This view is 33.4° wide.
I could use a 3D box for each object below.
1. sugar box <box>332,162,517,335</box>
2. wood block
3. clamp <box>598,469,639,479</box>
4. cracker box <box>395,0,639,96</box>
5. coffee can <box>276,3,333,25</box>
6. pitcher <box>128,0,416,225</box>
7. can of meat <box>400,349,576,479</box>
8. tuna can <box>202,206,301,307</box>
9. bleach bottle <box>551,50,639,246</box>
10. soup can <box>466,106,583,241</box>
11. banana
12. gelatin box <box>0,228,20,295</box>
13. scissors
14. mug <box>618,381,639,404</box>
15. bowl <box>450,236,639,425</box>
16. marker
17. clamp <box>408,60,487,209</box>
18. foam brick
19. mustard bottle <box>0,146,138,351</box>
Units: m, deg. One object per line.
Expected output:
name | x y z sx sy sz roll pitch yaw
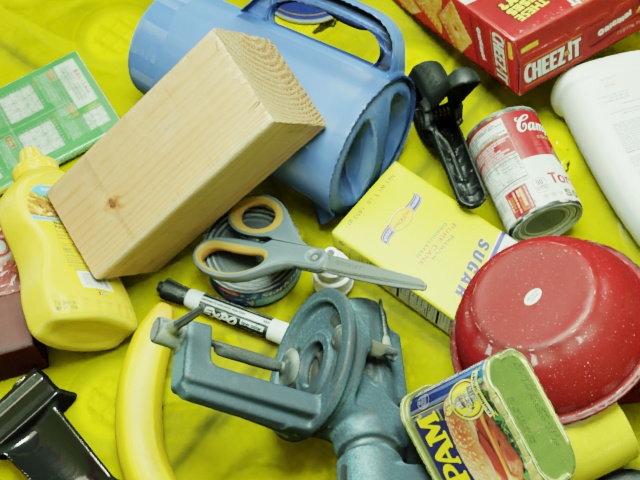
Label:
sugar box | 0.106 0.019 0.895 0.176 0.048 0.093 34 69 20
wood block | -0.109 -0.066 0.855 0.206 0.090 0.091 -38 76 25
clamp | 0.267 0.202 0.795 0.210 0.036 0.164 -4 62 1
cracker box | 0.181 -0.238 0.979 0.164 0.072 0.214 -30 47 -11
coffee can | -0.014 -0.288 1.008 0.103 0.140 0.103 -1 62 2
pitcher | -0.043 -0.139 0.935 0.243 0.145 0.149 30 71 20
can of meat | 0.118 0.136 0.742 0.057 0.084 0.102 -17 76 -49
tuna can | -0.057 0.013 0.913 0.086 0.034 0.086 -1 62 2
bleach bottle | 0.288 -0.040 0.907 0.102 0.068 0.251 -15 65 -4
soup can | 0.174 -0.054 0.916 0.068 0.068 0.102 -17 62 -6
banana | -0.129 0.146 0.844 0.069 0.037 0.198 -17 63 0
gelatin box | -0.286 0.029 0.920 0.089 0.030 0.073 -21 63 -8
scissors | -0.006 0.001 0.860 0.202 0.016 0.096 -1 53 20
mug | 0.254 0.074 0.823 0.093 0.117 0.081 6 63 -32
bowl | 0.164 0.053 0.786 0.162 0.055 0.162 -16 50 20
marker | -0.083 0.059 0.899 0.121 0.020 0.020 20 65 13
clamp | 0.106 -0.116 0.918 0.039 0.120 0.171 -8 35 -13
foam brick | -0.270 0.084 0.878 0.078 0.053 0.051 -15 63 -6
mustard bottle | -0.221 -0.001 0.898 0.058 0.096 0.192 -39 59 26
